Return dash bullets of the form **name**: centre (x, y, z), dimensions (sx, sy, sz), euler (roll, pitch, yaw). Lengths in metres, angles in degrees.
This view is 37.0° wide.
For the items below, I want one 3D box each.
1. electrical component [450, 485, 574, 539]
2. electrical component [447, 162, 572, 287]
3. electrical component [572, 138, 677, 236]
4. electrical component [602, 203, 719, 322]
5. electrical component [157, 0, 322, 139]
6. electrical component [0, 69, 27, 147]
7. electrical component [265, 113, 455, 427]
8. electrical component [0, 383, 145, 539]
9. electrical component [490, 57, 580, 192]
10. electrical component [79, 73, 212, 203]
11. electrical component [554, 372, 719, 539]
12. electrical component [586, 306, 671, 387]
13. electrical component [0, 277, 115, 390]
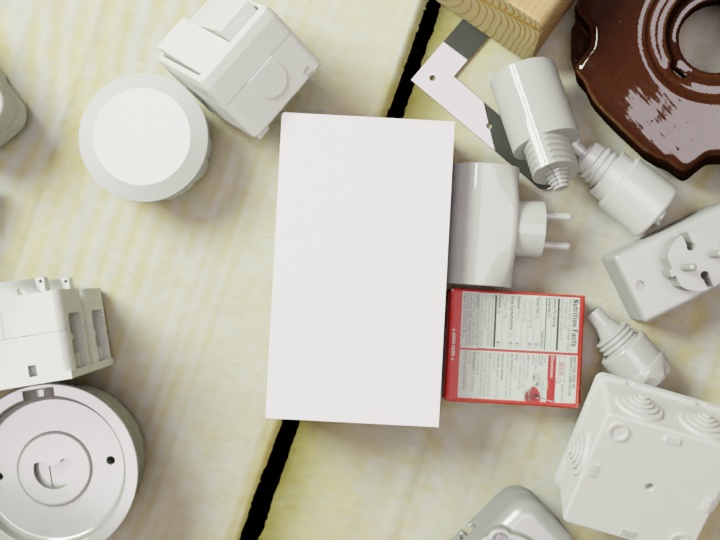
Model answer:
- **electrical component**: centre (0.088, 0.188, 0.682), dimensions (0.095, 0.059, 0.053), euler (-44, 90, 0)
- **electrical component**: centre (0.096, -0.027, 0.691), dimensions (0.079, 0.044, 0.077), euler (4, 89, 0)
- **electrical component**: centre (0.167, -0.056, 0.693), dimensions (0.078, 0.040, 0.040), euler (40, 90, 2)
- **electrical component**: centre (0.206, -0.005, 0.675), dimensions (0.083, 0.076, 0.047), euler (-26, 90, 0)
- **electrical component**: centre (-0.081, -0.133, 0.668), dimensions (0.061, 0.096, 0.061), euler (-50, 125, -4)
- **electrical component**: centre (-0.261, -0.119, 0.683), dimensions (0.054, 0.059, 0.095), euler (-39, 90, 0)
- **electrical component**: centre (0.000, 0.000, 0.682), dimensions (0.105, 0.060, 0.186), euler (3, 90, 0)
- **electrical component**: centre (-0.188, 0.122, 0.681), dimensions (0.108, 0.060, 0.108), euler (0, 90, 0)
- **electrical component**: centre (0.115, -0.088, 0.677), dimensions (0.043, 0.043, 0.081), euler (-16, 74, 0)
- **electrical component**: centre (-0.135, -0.082, 0.687), dimensions (0.080, 0.051, 0.080), euler (0, 90, 0)
- **electrical component**: centre (0.178, 0.123, 0.672), dimensions (0.100, 0.048, 0.099), euler (16, 114, 0)
- **electrical component**: centre (0.170, 0.050, 0.695), dimensions (0.035, 0.035, 0.061), euler (-39, 88, 0)
- **electrical component**: centre (-0.259, 0.047, 0.659), dimensions (0.186, 0.105, 0.060), euler (-9, 89, 0)
